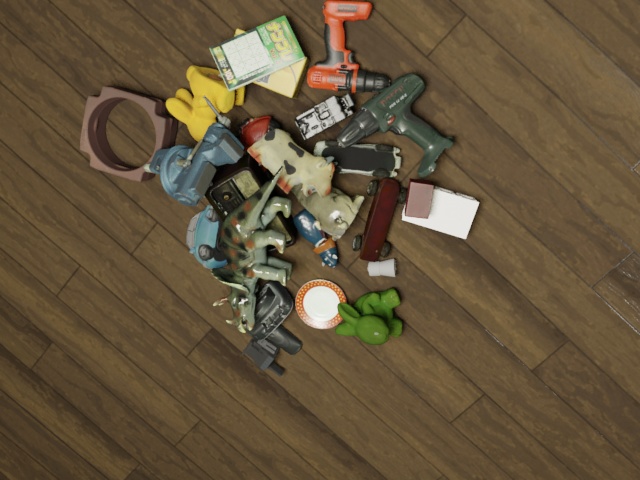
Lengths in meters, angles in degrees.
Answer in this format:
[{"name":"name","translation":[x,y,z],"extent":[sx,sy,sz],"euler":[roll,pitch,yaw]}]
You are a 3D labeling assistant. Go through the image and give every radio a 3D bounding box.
[{"name":"radio","translation":[-0.160,-0.071,1.251],"extent":[0.131,0.073,0.229],"euler":[-23,120,15]}]

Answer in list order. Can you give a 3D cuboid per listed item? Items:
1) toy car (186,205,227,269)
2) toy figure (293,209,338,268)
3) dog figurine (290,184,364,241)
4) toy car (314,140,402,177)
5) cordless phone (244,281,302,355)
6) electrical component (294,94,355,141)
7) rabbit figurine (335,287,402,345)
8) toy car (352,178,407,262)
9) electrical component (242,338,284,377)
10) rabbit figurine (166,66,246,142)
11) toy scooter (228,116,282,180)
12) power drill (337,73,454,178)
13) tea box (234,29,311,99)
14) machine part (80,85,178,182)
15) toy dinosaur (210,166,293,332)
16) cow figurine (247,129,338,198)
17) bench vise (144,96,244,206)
[{"name":"toy car","translation":[-0.274,-0.013,1.306],"extent":[0.103,0.109,0.161],"euler":[8,96,24]},{"name":"toy figure","translation":[-0.003,-0.004,1.289],"extent":[0.058,0.064,0.154],"euler":[-40,99,-16]},{"name":"dog figurine","translation":[-0.012,-0.096,1.215],"extent":[0.190,0.172,0.121],"euler":[31,95,-8]},{"name":"toy car","translation":[0.086,-0.186,1.229],"extent":[0.202,0.056,0.073],"euler":[5,98,0]},{"name":"cordless phone","translation":[-0.100,0.206,1.355],"extent":[0.184,0.089,0.146],"euler":[39,105,-14]},{"name":"electrical component","translation":[0.014,-0.277,1.190],"extent":[0.134,0.115,0.058],"euler":[-28,102,9]},{"name":"rabbit figurine","translation":[0.117,0.183,1.259],"extent":[0.159,0.170,0.121],"euler":[5,104,6]},{"name":"toy car","translation":[0.137,-0.047,1.261],"extent":[0.089,0.053,0.202],"euler":[10,106,-14]},{"name":"electrical component","translation":[-0.135,0.296,1.374],"extent":[0.119,0.075,0.047],"euler":[37,107,2]},{"name":"rabbit figurine","translation":[-0.266,-0.298,1.229],"extent":[0.162,0.122,0.173],"euler":[15,125,-3]},{"name":"toy scooter","translation":[-0.168,-0.209,1.256],"extent":[0.135,0.075,0.183],"euler":[16,110,4]},{"name":"power drill","translation":[0.175,-0.231,1.172],"extent":[0.207,0.086,0.232],"euler":[41,81,-5]},{"name":"tea box","translation":[-0.118,-0.393,1.205],"extent":[0.170,0.068,0.098],"euler":[21,105,2]},{"name":"machine part","translation":[-0.453,-0.252,1.280],"extent":[0.201,0.087,0.201],"euler":[17,107,4]},{"name":"toy dinosaur","translation":[-0.160,0.008,1.195],"extent":[0.192,0.131,0.404],"euler":[4,120,4]},{"name":"cow figurine","translation":[-0.049,-0.165,1.163],"extent":[0.127,0.085,0.195],"euler":[-45,77,5]},{"name":"bench vise","translation":[-0.290,-0.178,1.170],"extent":[0.241,0.128,0.223],"euler":[5,74,35]}]
